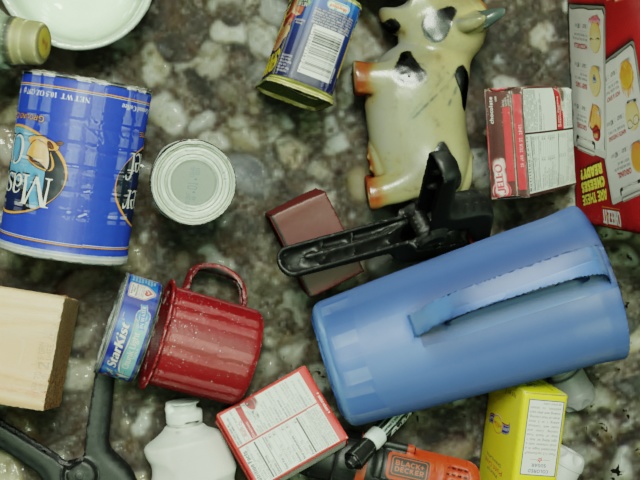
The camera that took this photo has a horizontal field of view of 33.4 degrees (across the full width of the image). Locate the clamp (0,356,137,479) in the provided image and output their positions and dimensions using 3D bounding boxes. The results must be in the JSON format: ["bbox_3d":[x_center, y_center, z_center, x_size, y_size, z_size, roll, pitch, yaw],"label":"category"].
[{"bbox_3d":[-0.196,0.185,0.900,0.120,0.039,0.171,-32,98,0],"label":"clamp"}]

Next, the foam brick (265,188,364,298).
[{"bbox_3d":[-0.006,0.001,0.902,0.051,0.053,0.078,-27,99,-5],"label":"foam brick"}]

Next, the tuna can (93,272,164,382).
[{"bbox_3d":[-0.156,0.071,0.870,0.033,0.086,0.086,18,92,-11],"label":"tuna can"}]

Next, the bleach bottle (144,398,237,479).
[{"bbox_3d":[-0.117,0.261,0.904,0.102,0.068,0.251,-4,94,-14],"label":"bleach bottle"}]

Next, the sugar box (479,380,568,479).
[{"bbox_3d":[0.169,0.208,0.925,0.048,0.093,0.176,8,93,-8],"label":"sugar box"}]

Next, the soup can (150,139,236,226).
[{"bbox_3d":[-0.103,-0.048,0.858,0.068,0.102,0.068,-1,95,-8],"label":"soup can"}]

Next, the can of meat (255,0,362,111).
[{"bbox_3d":[-0.008,-0.155,0.863,0.057,0.102,0.084,19,90,-10],"label":"can of meat"}]

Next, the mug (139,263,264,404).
[{"bbox_3d":[-0.094,0.076,0.883,0.081,0.093,0.117,17,69,-14],"label":"mug"}]

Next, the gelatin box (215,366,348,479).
[{"bbox_3d":[-0.032,0.159,0.891,0.089,0.030,0.073,-28,70,-12],"label":"gelatin box"}]

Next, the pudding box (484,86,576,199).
[{"bbox_3d":[0.177,-0.084,0.893,0.039,0.113,0.090,0,98,35],"label":"pudding box"}]

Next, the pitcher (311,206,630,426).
[{"bbox_3d":[0.120,0.065,0.874,0.243,0.145,0.149,-18,120,0],"label":"pitcher"}]

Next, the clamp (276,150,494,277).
[{"bbox_3d":[0.086,-0.017,0.848,0.165,0.209,0.036,-34,69,35],"label":"clamp"}]

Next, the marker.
[{"bbox_3d":[0.061,0.154,0.910,0.120,0.020,0.020,-40,101,-37],"label":"marker"}]

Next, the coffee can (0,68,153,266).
[{"bbox_3d":[-0.193,-0.057,0.844,0.102,0.103,0.140,9,94,-9],"label":"coffee can"}]

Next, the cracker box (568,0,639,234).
[{"bbox_3d":[0.264,-0.117,0.873,0.072,0.164,0.214,-5,96,-6],"label":"cracker box"}]

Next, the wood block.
[{"bbox_3d":[-0.303,0.072,0.834,0.206,0.091,0.090,10,84,-4],"label":"wood block"}]

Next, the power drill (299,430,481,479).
[{"bbox_3d":[0.035,0.256,0.897,0.184,0.057,0.187,12,69,0],"label":"power drill"}]
